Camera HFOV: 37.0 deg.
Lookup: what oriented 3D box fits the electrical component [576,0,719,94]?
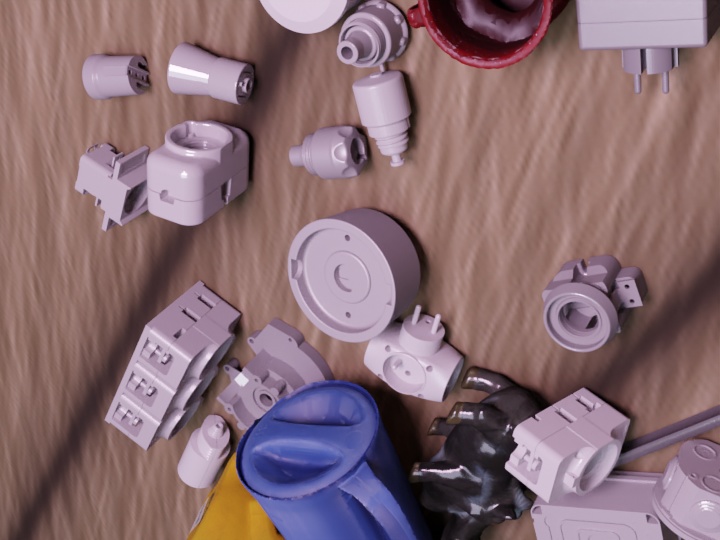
[{"bbox_3d":[0.193,-0.153,0.716,0.083,0.047,0.075,4,119,28],"label":"electrical component"}]

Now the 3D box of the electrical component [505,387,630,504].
[{"bbox_3d":[0.171,0.143,0.867,0.056,0.089,0.050,36,133,36],"label":"electrical component"}]

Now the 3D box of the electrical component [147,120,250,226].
[{"bbox_3d":[-0.136,-0.087,0.913,0.054,0.095,0.059,19,125,20],"label":"electrical component"}]

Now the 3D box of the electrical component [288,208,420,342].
[{"bbox_3d":[0.000,0.000,0.906,0.108,0.060,0.108,15,117,31],"label":"electrical component"}]

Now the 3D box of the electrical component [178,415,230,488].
[{"bbox_3d":[-0.159,0.186,1.122,0.043,0.043,0.081,34,129,8],"label":"electrical component"}]

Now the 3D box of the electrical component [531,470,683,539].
[{"bbox_3d":[0.211,0.215,0.917,0.113,0.057,0.078,-2,116,30],"label":"electrical component"}]

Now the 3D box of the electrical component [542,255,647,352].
[{"bbox_3d":[0.175,0.027,0.827,0.078,0.057,0.058,-11,111,34],"label":"electrical component"}]

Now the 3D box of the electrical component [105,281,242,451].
[{"bbox_3d":[-0.180,0.097,1.052,0.062,0.089,0.150,36,129,7],"label":"electrical component"}]

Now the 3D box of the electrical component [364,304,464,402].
[{"bbox_3d":[0.050,0.065,0.929,0.077,0.044,0.079,25,126,15],"label":"electrical component"}]

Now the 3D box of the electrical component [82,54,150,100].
[{"bbox_3d":[-0.214,-0.170,0.946,0.046,0.040,0.040,2,118,23],"label":"electrical component"}]

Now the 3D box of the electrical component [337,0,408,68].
[{"bbox_3d":[0.004,-0.172,0.804,0.048,0.062,0.048,14,124,22],"label":"electrical component"}]

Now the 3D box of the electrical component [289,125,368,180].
[{"bbox_3d":[-0.028,-0.095,0.880,0.062,0.043,0.043,-1,117,31],"label":"electrical component"}]

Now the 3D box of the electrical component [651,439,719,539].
[{"bbox_3d":[0.275,0.176,0.844,0.080,0.080,0.051,24,122,16],"label":"electrical component"}]

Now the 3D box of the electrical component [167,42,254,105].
[{"bbox_3d":[-0.122,-0.161,0.898,0.065,0.044,0.044,17,125,15],"label":"electrical component"}]

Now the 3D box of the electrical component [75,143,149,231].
[{"bbox_3d":[-0.230,-0.082,1.005,0.064,0.042,0.081,32,128,11],"label":"electrical component"}]

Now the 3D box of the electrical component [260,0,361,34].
[{"bbox_3d":[-0.035,-0.222,0.804,0.080,0.051,0.080,14,123,22],"label":"electrical component"}]

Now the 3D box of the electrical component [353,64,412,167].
[{"bbox_3d":[0.021,-0.119,0.840,0.040,0.040,0.078,-1,117,30],"label":"electrical component"}]
